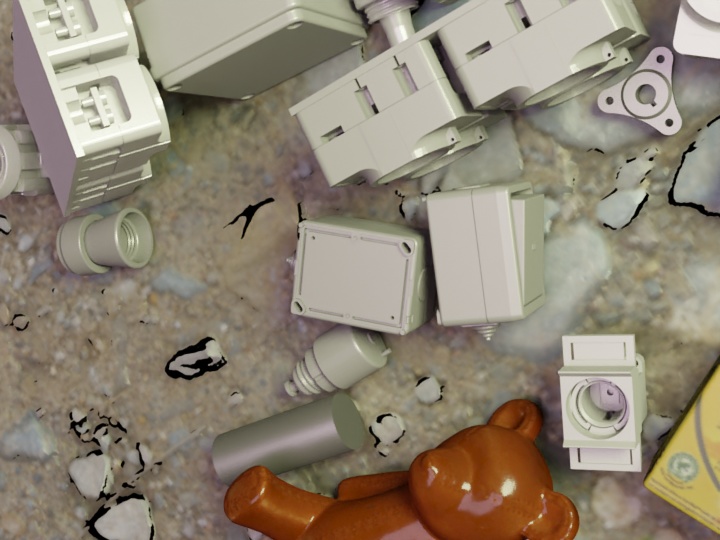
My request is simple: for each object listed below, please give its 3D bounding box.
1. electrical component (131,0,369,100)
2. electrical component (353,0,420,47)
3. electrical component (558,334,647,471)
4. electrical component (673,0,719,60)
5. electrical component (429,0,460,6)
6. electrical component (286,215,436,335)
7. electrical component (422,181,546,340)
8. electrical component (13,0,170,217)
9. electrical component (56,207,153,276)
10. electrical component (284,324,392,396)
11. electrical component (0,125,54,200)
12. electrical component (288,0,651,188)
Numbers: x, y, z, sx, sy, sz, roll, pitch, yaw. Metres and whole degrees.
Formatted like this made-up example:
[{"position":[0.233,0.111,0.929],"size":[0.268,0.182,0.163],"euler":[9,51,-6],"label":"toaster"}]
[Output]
[{"position":[-0.066,-0.156,0.677],"size":[0.109,0.109,0.056],"euler":[-21,86,24],"label":"electrical component"},{"position":[0.018,-0.171,0.674],"size":[0.048,0.048,0.062],"euler":[-16,98,24],"label":"electrical component"},{"position":[0.148,0.076,0.643],"size":[0.042,0.064,0.081],"euler":[-1,96,24],"label":"electrical component"},{"position":[0.252,-0.149,0.568],"size":[0.150,0.062,0.089],"euler":[13,102,21],"label":"electrical component"},{"position":[0.049,-0.196,0.631],"size":[0.050,0.089,0.055],"euler":[-22,89,24],"label":"electrical component"},{"position":[0.000,0.000,0.696],"size":[0.096,0.061,0.061],"euler":[10,101,22],"label":"electrical component"},{"position":[0.082,-0.005,0.660],"size":[0.061,0.062,0.096],"euler":[-5,95,23],"label":"electrical component"},{"position":[-0.178,-0.109,0.699],"size":[0.060,0.186,0.105],"euler":[-20,89,-19],"label":"electrical component"},{"position":[-0.185,-0.020,0.781],"size":[0.055,0.045,0.045],"euler":[-7,95,24],"label":"electrical component"},{"position":[-0.018,0.062,0.724],"size":[0.078,0.040,0.040],"euler":[-33,84,24],"label":"electrical component"},{"position":[-0.263,-0.081,0.798],"size":[0.078,0.057,0.058],"euler":[3,98,23],"label":"electrical component"},{"position":[0.068,-0.110,0.627],"size":[0.186,0.105,0.060],"euler":[-27,87,24],"label":"electrical component"}]
